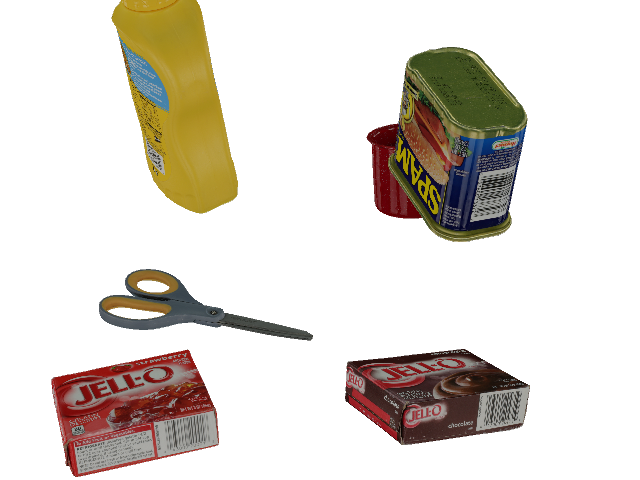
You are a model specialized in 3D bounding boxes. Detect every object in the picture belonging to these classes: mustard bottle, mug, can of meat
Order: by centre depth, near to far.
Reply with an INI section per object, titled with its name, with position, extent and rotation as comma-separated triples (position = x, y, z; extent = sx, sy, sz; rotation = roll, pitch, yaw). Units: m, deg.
[can of meat]
position = 0.087, -0.064, 0.686
extent = 0.057, 0.084, 0.102
rotation = -10, 42, -17
[mustard bottle]
position = -0.106, -0.117, 0.750
extent = 0.058, 0.191, 0.096
rotation = -25, 45, -17
[mug]
position = 0.106, -0.077, 1.144
extent = 0.117, 0.081, 0.093
rotation = -21, 28, -36

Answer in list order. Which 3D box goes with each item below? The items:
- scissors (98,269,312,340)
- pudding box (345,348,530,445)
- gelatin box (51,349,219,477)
[scissors]
position = -0.109, 0.061, 1.026
extent = 0.201, 0.016, 0.096
rotation = 3, 33, -4
[pudding box]
position = 0.088, 0.117, 0.816
extent = 0.113, 0.039, 0.090
rotation = -1, 14, -27
[gelatin box]
position = -0.113, 0.102, 0.642
extent = 0.089, 0.030, 0.073
rotation = -10, 25, -16
